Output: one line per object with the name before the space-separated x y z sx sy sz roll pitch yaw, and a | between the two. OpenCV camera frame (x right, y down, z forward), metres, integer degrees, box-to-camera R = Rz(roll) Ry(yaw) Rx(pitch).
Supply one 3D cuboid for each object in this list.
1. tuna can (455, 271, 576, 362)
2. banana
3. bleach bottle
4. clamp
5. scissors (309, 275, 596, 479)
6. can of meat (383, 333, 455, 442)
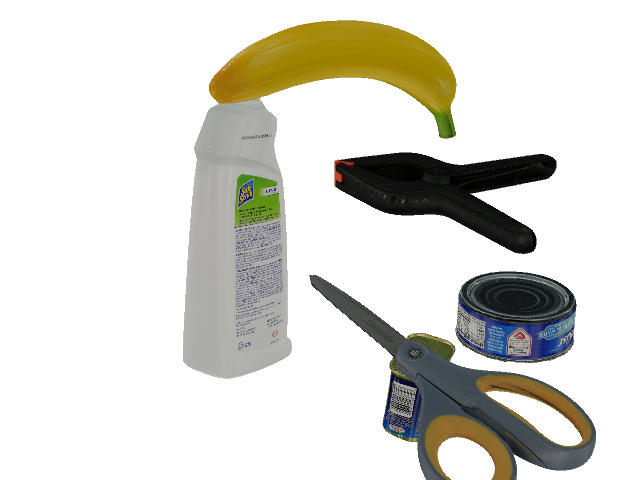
tuna can | 0.142 0.054 0.777 0.086 0.034 0.086 0 23 0
banana | 0.021 -0.113 0.715 0.197 0.069 0.037 5 4 -29
bleach bottle | -0.066 -0.015 0.906 0.068 0.251 0.102 14 18 33
clamp | 0.118 -0.053 1.003 0.210 0.036 0.164 13 32 21
scissors | 0.045 0.078 0.567 0.202 0.016 0.096 22 45 32
can of meat | 0.110 0.166 1.206 0.057 0.084 0.102 15 26 16
